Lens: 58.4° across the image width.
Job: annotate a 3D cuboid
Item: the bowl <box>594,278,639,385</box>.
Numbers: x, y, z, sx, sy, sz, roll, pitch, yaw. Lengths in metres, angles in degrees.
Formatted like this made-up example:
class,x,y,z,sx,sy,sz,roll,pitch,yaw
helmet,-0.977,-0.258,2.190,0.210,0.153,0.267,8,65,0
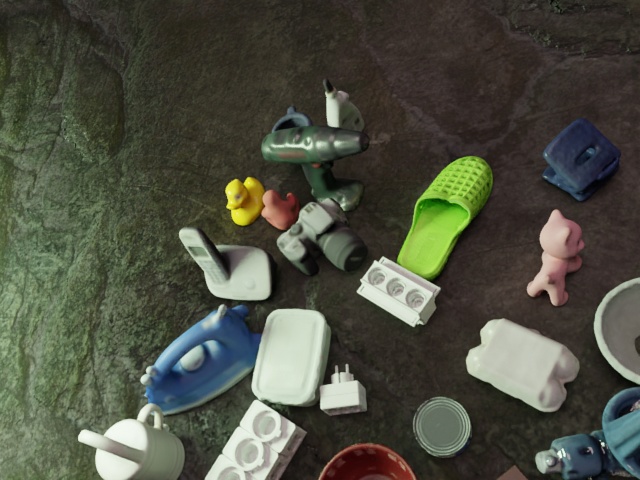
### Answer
class,x,y,z,sx,sy,sz,roll,pitch,yaw
bowl,0.481,0.141,0.818,0.167,0.075,0.167,-10,58,16

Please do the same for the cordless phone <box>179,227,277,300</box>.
class,x,y,z,sx,sy,sz,roll,pitch,yaw
cordless phone,-0.170,0.037,1.065,0.147,0.185,0.094,-1,61,21

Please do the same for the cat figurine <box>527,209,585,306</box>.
class,x,y,z,sx,sy,sz,roll,pitch,yaw
cat figurine,0.374,0.023,0.903,0.067,0.118,0.128,17,68,29

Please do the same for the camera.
class,x,y,z,sx,sy,sz,roll,pitch,yaw
camera,0.010,0.004,1.067,0.143,0.101,0.136,-43,55,-7

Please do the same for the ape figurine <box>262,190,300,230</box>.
class,x,y,z,sx,sy,sz,roll,pitch,yaw
ape figurine,-0.084,-0.068,1.151,0.077,0.092,0.076,-16,56,12

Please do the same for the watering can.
class,x,y,z,sx,sy,sz,roll,pitch,yaw
watering can,-0.313,0.353,0.929,0.100,0.194,0.173,-10,58,16

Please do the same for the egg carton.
class,x,y,z,sx,sy,sz,roll,pitch,yaw
egg carton,0.304,0.186,0.864,0.149,0.070,0.107,23,72,31

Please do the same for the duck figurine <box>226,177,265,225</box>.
class,x,y,z,sx,sy,sz,roll,pitch,yaw
duck figurine,-0.163,-0.094,1.201,0.077,0.086,0.104,8,64,25

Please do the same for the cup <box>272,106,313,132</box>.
class,x,y,z,sx,sy,sz,roll,pitch,yaw
cup,-0.046,-0.219,1.224,0.091,0.095,0.117,-13,57,14

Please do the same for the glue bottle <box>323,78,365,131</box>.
class,x,y,z,sx,sy,sz,roll,pitch,yaw
glue bottle,0.039,-0.267,1.171,0.037,0.173,0.078,32,76,33

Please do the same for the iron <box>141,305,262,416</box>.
class,x,y,z,sx,sy,sz,roll,pitch,yaw
iron,-0.228,0.213,1.011,0.258,0.142,0.118,-39,55,-4

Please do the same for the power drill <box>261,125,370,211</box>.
class,x,y,z,sx,sy,sz,roll,pitch,yaw
power drill,0.011,-0.142,1.087,0.228,0.209,0.076,9,65,26

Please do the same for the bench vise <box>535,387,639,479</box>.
class,x,y,z,sx,sy,sz,roll,pitch,yaw
bench vise,0.380,0.256,0.700,0.207,0.220,0.121,-34,55,0

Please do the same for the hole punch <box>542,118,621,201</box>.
class,x,y,z,sx,sy,sz,roll,pitch,yaw
hole punch,0.452,-0.140,0.985,0.109,0.091,0.100,-42,55,-6
